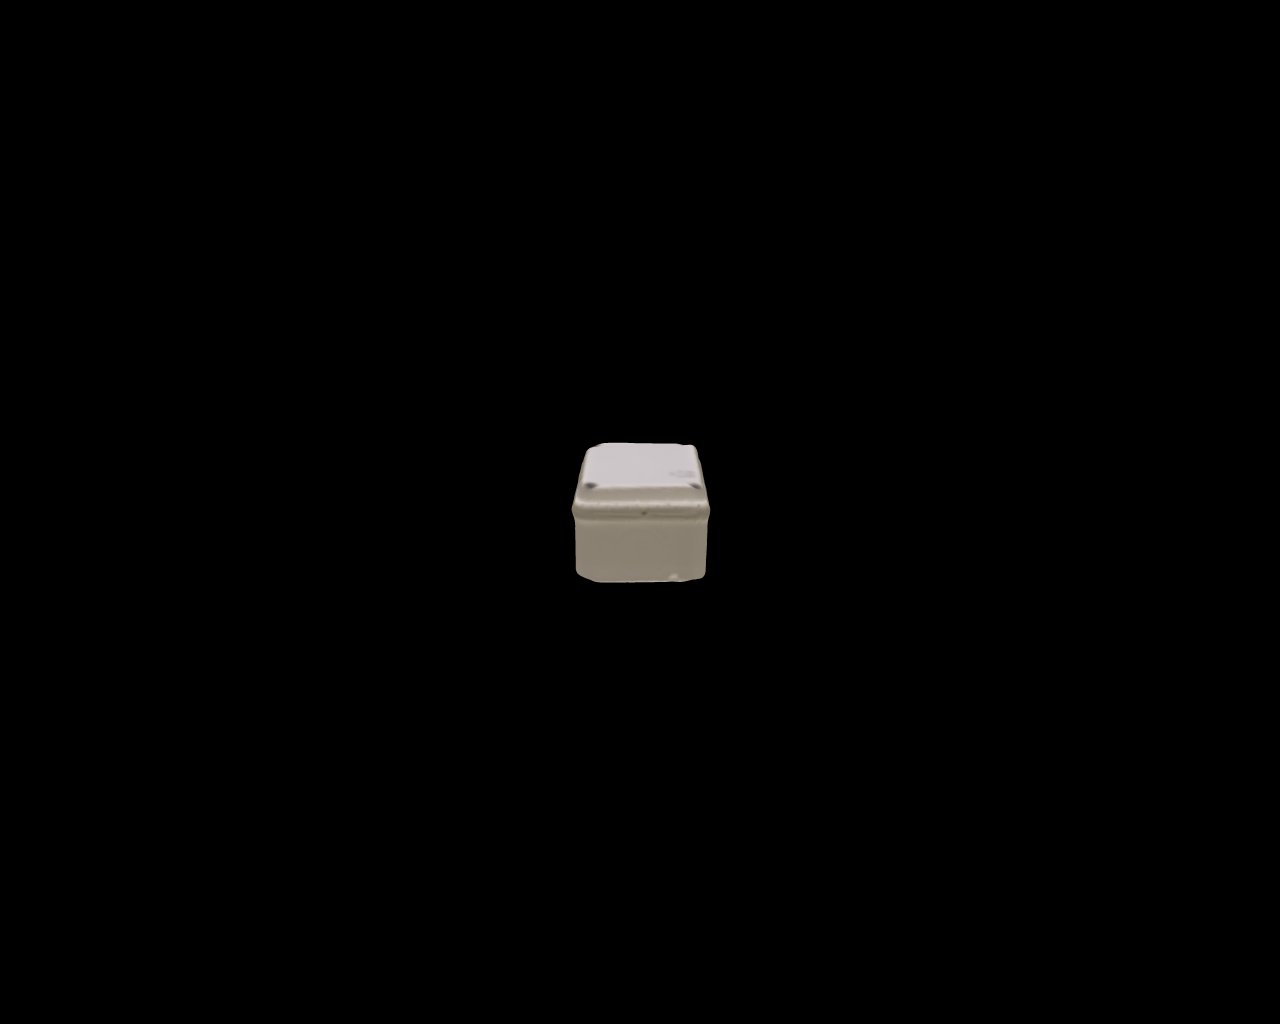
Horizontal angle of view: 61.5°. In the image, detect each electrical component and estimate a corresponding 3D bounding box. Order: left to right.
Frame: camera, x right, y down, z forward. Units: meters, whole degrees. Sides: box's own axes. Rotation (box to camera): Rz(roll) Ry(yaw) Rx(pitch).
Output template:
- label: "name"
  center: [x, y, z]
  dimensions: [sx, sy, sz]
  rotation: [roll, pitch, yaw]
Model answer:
- label: "electrical component"
  center: [0.001, -0.003, 0.650]
  dimensions: [0.078, 0.057, 0.113]
  rotation: [0, 17, 0]
